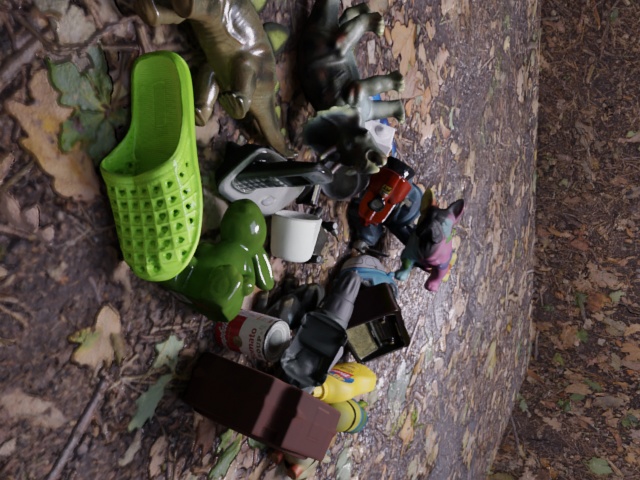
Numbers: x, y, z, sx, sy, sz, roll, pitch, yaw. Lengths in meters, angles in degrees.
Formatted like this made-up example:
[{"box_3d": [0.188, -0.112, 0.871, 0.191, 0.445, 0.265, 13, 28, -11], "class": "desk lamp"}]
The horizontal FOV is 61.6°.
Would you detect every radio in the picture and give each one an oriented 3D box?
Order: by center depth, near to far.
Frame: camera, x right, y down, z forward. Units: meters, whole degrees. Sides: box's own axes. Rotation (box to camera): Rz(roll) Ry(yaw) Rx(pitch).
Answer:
[{"box_3d": [0.111, 0.179, 1.128, 0.229, 0.131, 0.073, 63, 7, -58], "class": "radio"}]

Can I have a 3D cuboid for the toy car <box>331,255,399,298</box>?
[{"box_3d": [0.092, 0.085, 1.157, 0.161, 0.109, 0.103, 22, 56, -46], "class": "toy car"}]

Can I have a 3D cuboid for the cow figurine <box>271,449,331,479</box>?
[{"box_3d": [-0.026, 0.386, 1.021, 0.127, 0.086, 0.194, -25, 141, -45], "class": "cow figurine"}]

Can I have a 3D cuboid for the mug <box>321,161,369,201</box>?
[{"box_3d": [0.064, -0.128, 1.051, 0.081, 0.109, 0.107, 58, 22, 5], "class": "mug"}]

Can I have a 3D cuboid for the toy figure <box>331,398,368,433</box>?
[{"box_3d": [0.055, 0.377, 1.165, 0.180, 0.089, 0.082, 39, 58, -52], "class": "toy figure"}]

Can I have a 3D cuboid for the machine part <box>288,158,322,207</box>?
[{"box_3d": [-0.034, -0.107, 0.956, 0.138, 0.039, 0.084, 17, 91, -60], "class": "machine part"}]

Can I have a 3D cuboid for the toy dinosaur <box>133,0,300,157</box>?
[{"box_3d": [-0.112, -0.249, 0.738, 0.470, 0.105, 0.198, 73, 34, -51], "class": "toy dinosaur"}]

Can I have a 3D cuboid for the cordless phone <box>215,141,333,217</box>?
[{"box_3d": [-0.047, -0.089, 0.800, 0.146, 0.184, 0.088, 31, 67, -56], "class": "cordless phone"}]

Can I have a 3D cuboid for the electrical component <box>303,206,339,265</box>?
[{"box_3d": [-0.003, -0.003, 1.022, 0.102, 0.045, 0.078, -59, 143, -32], "class": "electrical component"}]

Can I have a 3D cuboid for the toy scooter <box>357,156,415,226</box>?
[{"box_3d": [0.120, -0.086, 1.041, 0.135, 0.075, 0.184, -56, 178, 2], "class": "toy scooter"}]

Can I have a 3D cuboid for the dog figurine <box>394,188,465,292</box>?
[{"box_3d": [0.248, -0.008, 1.156, 0.191, 0.109, 0.219, -35, 143, -52], "class": "dog figurine"}]

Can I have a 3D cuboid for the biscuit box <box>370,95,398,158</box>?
[{"box_3d": [0.105, -0.235, 1.122, 0.059, 0.063, 0.202, -61, 143, -30], "class": "biscuit box"}]

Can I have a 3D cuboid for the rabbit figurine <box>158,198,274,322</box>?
[{"box_3d": [-0.120, 0.029, 0.771, 0.170, 0.121, 0.159, -64, 151, -21], "class": "rabbit figurine"}]

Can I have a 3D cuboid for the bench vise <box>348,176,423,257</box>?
[{"box_3d": [0.168, -0.045, 1.221, 0.240, 0.129, 0.223, 39, 67, -50], "class": "bench vise"}]

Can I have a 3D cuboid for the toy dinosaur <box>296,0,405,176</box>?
[{"box_3d": [0.028, -0.287, 0.912, 0.131, 0.192, 0.404, 84, -13, -82], "class": "toy dinosaur"}]

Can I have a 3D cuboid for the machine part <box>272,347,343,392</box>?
[{"box_3d": [-0.028, 0.243, 1.012, 0.243, 0.079, 0.079, -40, 130, -48], "class": "machine part"}]

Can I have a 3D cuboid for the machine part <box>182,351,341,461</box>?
[{"box_3d": [-0.087, 0.250, 0.801, 0.200, 0.202, 0.087, 49, 61, -52], "class": "machine part"}]

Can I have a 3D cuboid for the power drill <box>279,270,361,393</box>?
[{"box_3d": [0.002, 0.147, 0.865, 0.232, 0.086, 0.207, -61, -179, -2], "class": "power drill"}]

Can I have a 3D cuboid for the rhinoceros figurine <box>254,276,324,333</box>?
[{"box_3d": [-0.040, 0.127, 0.968, 0.190, 0.073, 0.112, -14, 108, -56], "class": "rhinoceros figurine"}]
